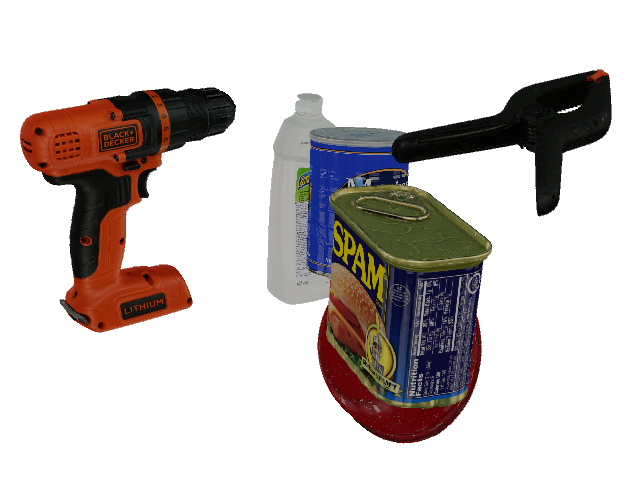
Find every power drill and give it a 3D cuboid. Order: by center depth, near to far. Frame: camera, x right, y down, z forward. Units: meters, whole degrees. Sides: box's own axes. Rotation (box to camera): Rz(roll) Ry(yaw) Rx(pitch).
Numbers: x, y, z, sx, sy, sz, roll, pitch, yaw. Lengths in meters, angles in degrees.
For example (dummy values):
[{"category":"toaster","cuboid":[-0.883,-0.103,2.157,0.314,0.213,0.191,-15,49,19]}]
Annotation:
[{"category":"power drill","cuboid":[-0.149,-0.030,0.878,0.184,0.188,0.057,-14,24,-32]}]

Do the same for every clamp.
[{"category":"clamp","cuboid":[0.189,-0.090,0.909,0.209,0.036,0.165,-28,39,-26]}]

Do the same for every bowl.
[{"category":"bowl","cuboid":[0.050,0.087,0.878,0.162,0.162,0.055,0,-4,42]}]

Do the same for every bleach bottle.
[{"category":"bleach bottle","cuboid":[-0.012,-0.052,1.281,0.102,0.251,0.068,-13,28,-33]}]

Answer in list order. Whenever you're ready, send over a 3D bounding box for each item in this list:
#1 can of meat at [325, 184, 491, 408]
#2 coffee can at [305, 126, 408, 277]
[{"category":"can of meat","cuboid":[0.041,0.027,0.553,0.057,0.084,0.102,-6,24,-20]},{"category":"coffee can","cuboid":[0.038,-0.040,1.087,0.103,0.140,0.103,2,13,-1]}]
